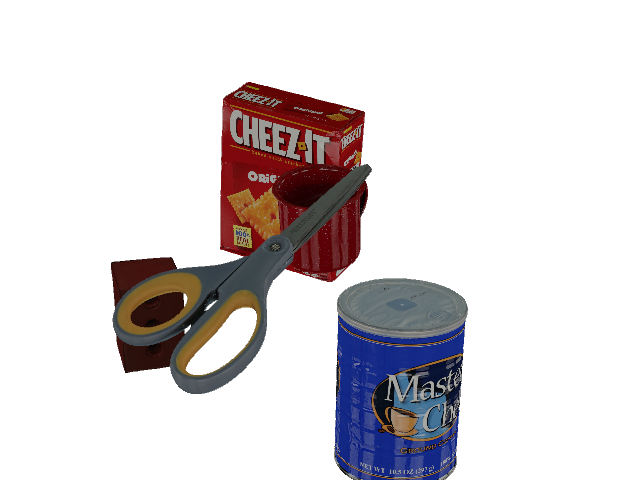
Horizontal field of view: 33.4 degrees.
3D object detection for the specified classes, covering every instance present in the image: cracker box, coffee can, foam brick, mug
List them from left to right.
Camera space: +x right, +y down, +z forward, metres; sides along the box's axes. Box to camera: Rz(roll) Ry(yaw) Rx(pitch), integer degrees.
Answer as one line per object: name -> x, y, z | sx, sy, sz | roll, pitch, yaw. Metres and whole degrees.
foam brick -> -0.142, 0.060, 0.879 | 0.053, 0.078, 0.051 | -7, 25, -16
cracker box -> -0.039, -0.069, 1.315 | 0.164, 0.214, 0.072 | 17, 33, 21
mug -> 0.007, -0.026, 1.092 | 0.093, 0.081, 0.117 | 22, 40, 33
coffee can -> 0.063, 0.114, 0.861 | 0.103, 0.140, 0.103 | 1, 20, 0

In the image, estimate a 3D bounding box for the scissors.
scissors -> -0.047, 0.009, 0.624 | 0.096, 0.016, 0.201 | 11, 44, 18
